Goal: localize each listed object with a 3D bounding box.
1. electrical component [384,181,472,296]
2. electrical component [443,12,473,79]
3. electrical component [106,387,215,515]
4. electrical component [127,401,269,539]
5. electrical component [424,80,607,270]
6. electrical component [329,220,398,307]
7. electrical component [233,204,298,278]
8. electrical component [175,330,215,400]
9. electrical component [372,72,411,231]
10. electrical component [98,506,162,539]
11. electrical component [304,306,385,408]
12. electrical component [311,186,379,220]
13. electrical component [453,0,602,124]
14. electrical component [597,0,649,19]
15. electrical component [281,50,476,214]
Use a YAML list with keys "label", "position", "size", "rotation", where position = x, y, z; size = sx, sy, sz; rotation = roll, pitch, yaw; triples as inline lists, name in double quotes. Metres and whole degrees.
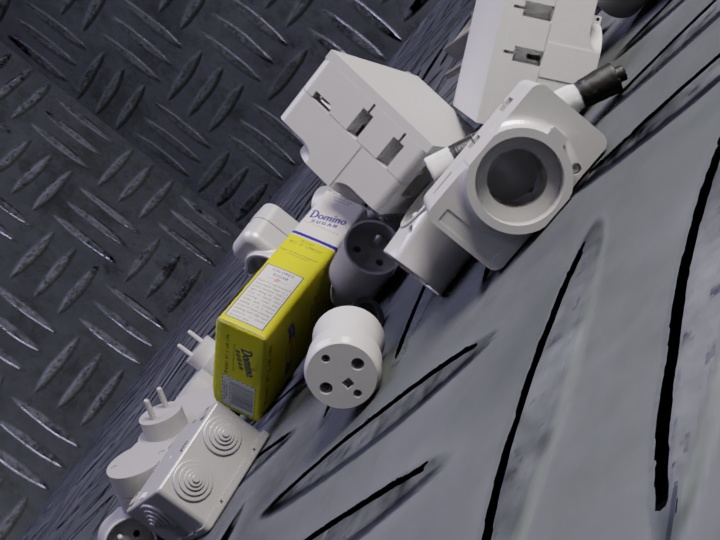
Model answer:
- label: "electrical component"
  position: [0.052, -0.029, 0.653]
  size: [0.077, 0.044, 0.079]
  rotation: [-52, 8, -1]
- label: "electrical component"
  position: [0.122, -0.195, 0.916]
  size: [0.078, 0.063, 0.121]
  rotation: [-52, 8, -4]
- label: "electrical component"
  position: [-0.159, 0.133, 0.889]
  size: [0.052, 0.073, 0.138]
  rotation: [-7, 22, 29]
- label: "electrical component"
  position: [-0.123, 0.152, 0.801]
  size: [0.099, 0.048, 0.100]
  rotation: [-58, 10, -34]
- label: "electrical component"
  position: [0.080, -0.050, 0.567]
  size: [0.089, 0.050, 0.055]
  rotation: [-50, 8, 10]
- label: "electrical component"
  position: [0.000, 0.000, 0.799]
  size: [0.043, 0.043, 0.081]
  rotation: [-56, -2, -28]
- label: "electrical component"
  position: [-0.084, -0.016, 1.145]
  size: [0.054, 0.095, 0.059]
  rotation: [-40, 14, 53]
- label: "electrical component"
  position: [-0.164, 0.096, 1.172]
  size: [0.138, 0.074, 0.052]
  rotation: [-54, 9, -19]
- label: "electrical component"
  position: [0.032, -0.089, 0.835]
  size: [0.099, 0.100, 0.048]
  rotation: [-55, 21, -24]
- label: "electrical component"
  position: [-0.183, 0.210, 0.896]
  size: [0.079, 0.043, 0.077]
  rotation: [-54, 9, -17]
- label: "electrical component"
  position: [-0.009, 0.051, 0.631]
  size: [0.045, 0.045, 0.055]
  rotation: [-49, 9, 17]
- label: "electrical component"
  position: [0.000, -0.039, 0.933]
  size: [0.077, 0.043, 0.079]
  rotation: [-6, 77, 37]
- label: "electrical component"
  position: [0.107, -0.139, 0.699]
  size: [0.150, 0.062, 0.089]
  rotation: [-92, 14, -77]
- label: "electrical component"
  position: [0.179, -0.189, 0.669]
  size: [0.044, 0.044, 0.065]
  rotation: [-55, 14, -22]
- label: "electrical component"
  position: [0.023, -0.084, 0.709]
  size: [0.061, 0.089, 0.150]
  rotation: [-50, -15, 18]
